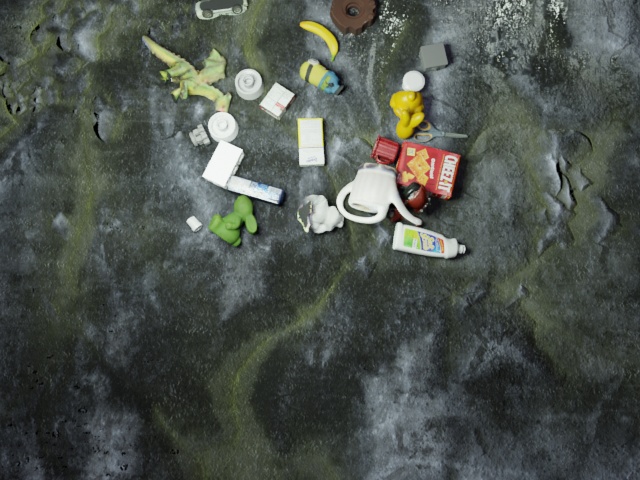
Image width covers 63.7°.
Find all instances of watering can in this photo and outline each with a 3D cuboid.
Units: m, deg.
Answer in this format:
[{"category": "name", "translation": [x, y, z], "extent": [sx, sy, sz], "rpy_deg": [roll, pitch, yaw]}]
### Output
[{"category": "watering can", "translation": [0.218, -0.158, 1.800], "extent": [0.348, 0.103, 0.227], "rpy_deg": [9, 75, 33]}]

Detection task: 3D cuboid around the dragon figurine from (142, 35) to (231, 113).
[{"category": "dragon figurine", "translation": [-0.472, -0.642, 1.938], "extent": [0.245, 0.120, 0.412], "rpy_deg": [-28, 84, -21]}]

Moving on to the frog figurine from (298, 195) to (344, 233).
[{"category": "frog figurine", "translation": [0.006, -0.093, 1.847], "extent": [0.160, 0.122, 0.137], "rpy_deg": [-3, 92, -36]}]
